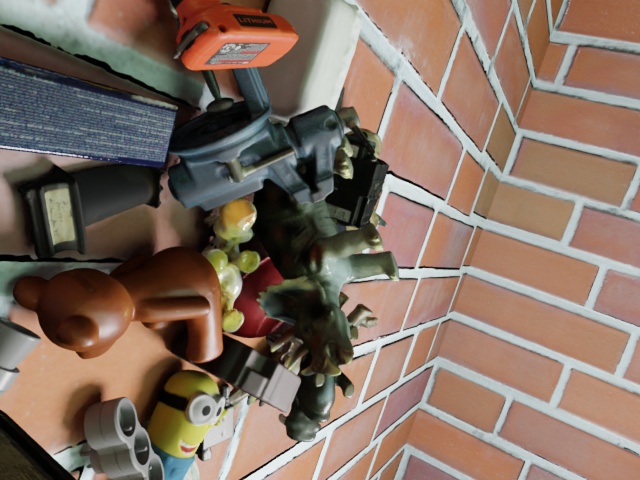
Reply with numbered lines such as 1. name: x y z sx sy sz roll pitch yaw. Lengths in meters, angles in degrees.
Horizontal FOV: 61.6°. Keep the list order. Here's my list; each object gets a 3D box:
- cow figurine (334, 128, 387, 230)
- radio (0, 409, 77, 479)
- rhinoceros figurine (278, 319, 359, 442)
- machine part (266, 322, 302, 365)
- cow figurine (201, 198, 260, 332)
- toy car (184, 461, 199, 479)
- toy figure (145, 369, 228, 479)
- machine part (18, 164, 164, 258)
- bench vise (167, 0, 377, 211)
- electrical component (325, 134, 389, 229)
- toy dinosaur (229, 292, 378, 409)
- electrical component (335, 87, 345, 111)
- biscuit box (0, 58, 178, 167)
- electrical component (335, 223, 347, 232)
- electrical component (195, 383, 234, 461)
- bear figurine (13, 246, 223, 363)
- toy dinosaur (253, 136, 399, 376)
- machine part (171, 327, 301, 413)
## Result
1. cow figurine: 0.056 -0.090 0.904 0.085 0.127 0.194 -13 118 -57
2. radio: -0.255 0.220 0.399 0.131 0.230 0.073 9 100 -60
3. rhinoceros figurine: -0.009 0.195 0.782 0.073 0.112 0.190 19 75 -34
4. machine part: -0.027 0.104 0.902 0.079 0.079 0.243 76 29 -51
5. cow figurine: -0.123 0.024 0.687 0.068 0.098 0.167 13 96 -23
6. toy car: -0.218 0.402 0.809 0.073 0.056 0.201 -36 139 -50
7. toy figure: -0.199 0.260 0.716 0.180 0.089 0.082 -59 170 -2
8. machine part: -0.212 -0.038 0.513 0.139 0.039 0.084 -35 130 -47
9. bench vise: -0.075 -0.138 0.558 0.129 0.224 0.240 -94 165 -60
10. electrical component: 0.039 -0.094 0.830 0.058 0.115 0.134 -13 123 -65
11. toy dinosaur: -0.034 0.217 0.987 0.471 0.105 0.198 -9 122 -49
12. electrical component: 0.017 -0.218 0.851 0.094 0.021 0.063 -17 123 -59
13. biscuit box: -0.211 -0.104 0.437 0.202 0.059 0.062 -4 114 -63
14. electrical component: -0.002 -0.002 0.787 0.047 0.075 0.119 14 65 -63
15. electrical component: -0.170 0.271 0.800 0.078 0.045 0.102 -15 108 -53
16. bear figurine: -0.193 0.079 0.545 0.196 0.120 0.131 -26 135 -53
17. toy dinosaur: -0.024 -0.023 0.709 0.131 0.192 0.405 40 29 -71
18. machine part: -0.110 0.169 0.724 0.056 0.180 0.179 -62 154 -17
